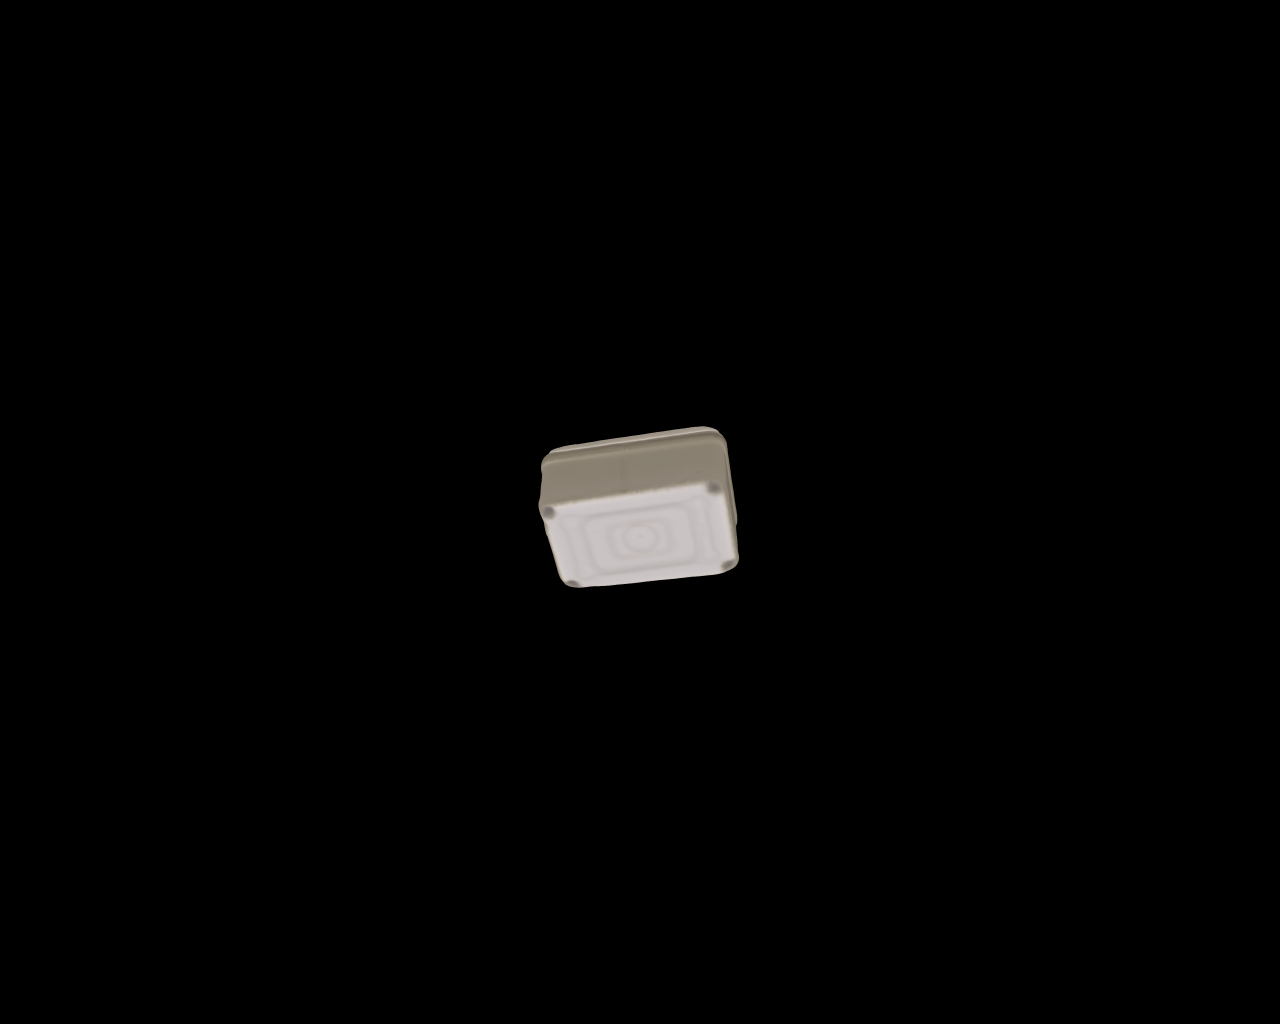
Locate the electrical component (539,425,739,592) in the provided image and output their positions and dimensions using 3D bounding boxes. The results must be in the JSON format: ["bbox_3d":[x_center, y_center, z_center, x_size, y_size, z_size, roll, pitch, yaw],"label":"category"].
[{"bbox_3d":[0.001,-0.003,0.650,0.113,0.078,0.057,-7,40,6],"label":"electrical component"}]
